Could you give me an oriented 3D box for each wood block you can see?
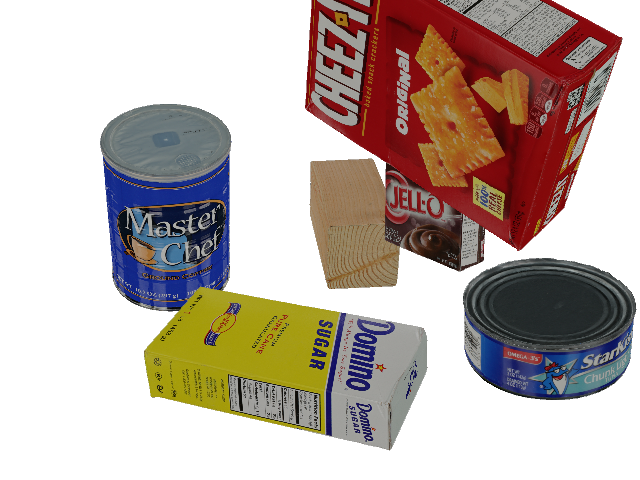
[{"bbox_3d":[0.041,-0.026,1.398,0.090,0.090,0.206,-2,27,-6],"label":"wood block"}]

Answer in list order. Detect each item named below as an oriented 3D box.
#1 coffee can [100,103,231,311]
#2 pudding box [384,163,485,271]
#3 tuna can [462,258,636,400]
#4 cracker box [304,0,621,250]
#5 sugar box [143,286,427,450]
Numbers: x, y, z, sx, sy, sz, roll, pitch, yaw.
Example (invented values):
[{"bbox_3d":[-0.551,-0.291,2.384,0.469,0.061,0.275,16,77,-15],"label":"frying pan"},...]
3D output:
[{"bbox_3d":[-0.125,-0.027,0.884,0.103,0.140,0.103,2,39,-2],"label":"coffee can"},{"bbox_3d":[0.111,-0.031,1.041,0.039,0.090,0.114,-18,27,-36],"label":"pudding box"},{"bbox_3d":[0.116,0.044,0.547,0.086,0.034,0.086,-3,28,2],"label":"tuna can"},{"bbox_3d":[0.089,-0.115,0.764,0.214,0.164,0.072,35,56,23],"label":"cracker box"},{"bbox_3d":[-0.022,0.083,0.735,0.176,0.048,0.093,7,31,19],"label":"sugar box"}]
